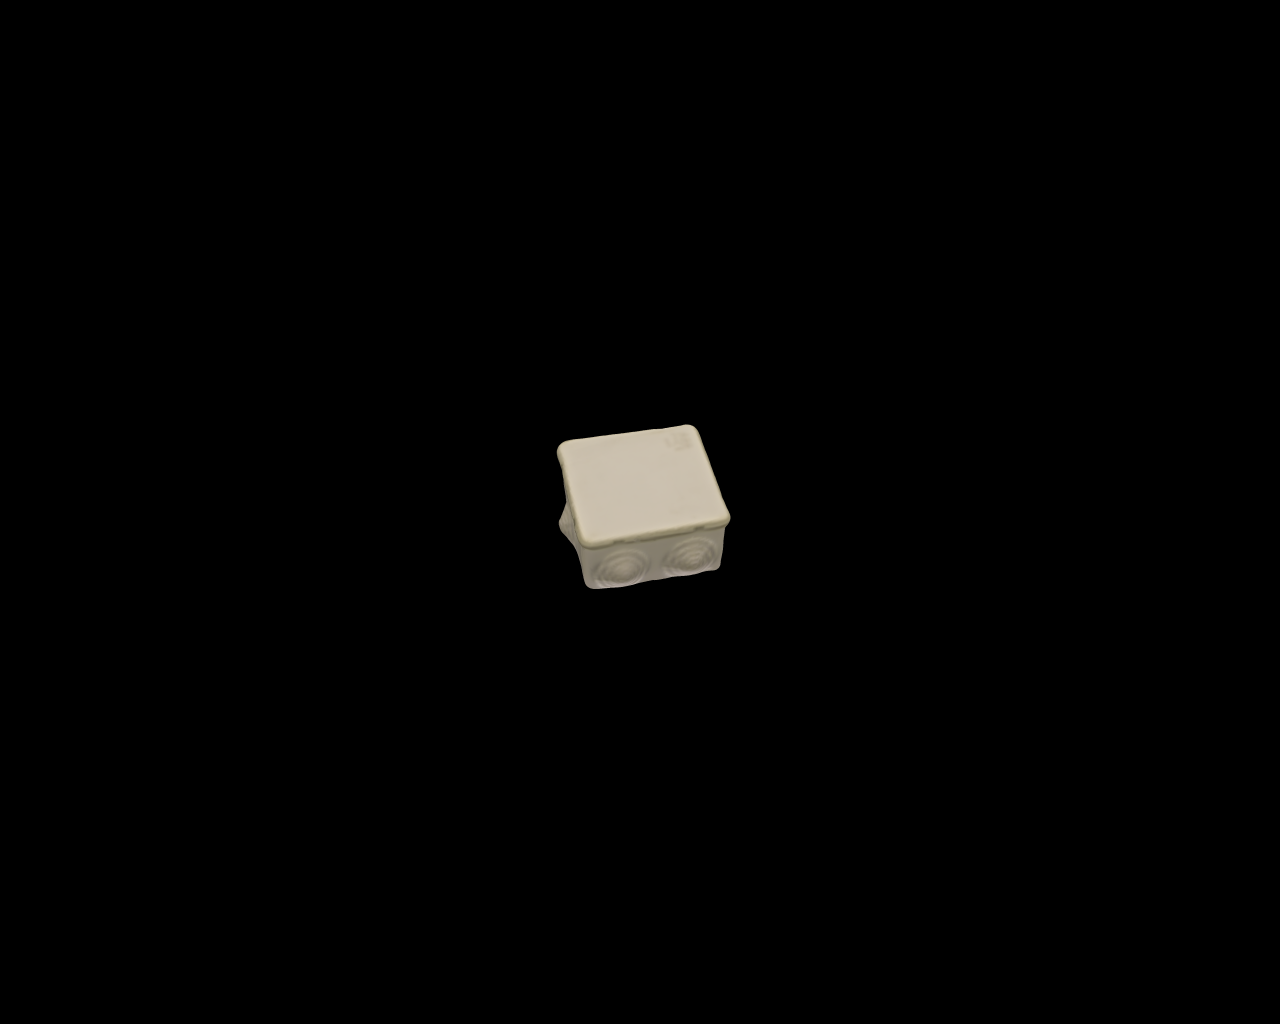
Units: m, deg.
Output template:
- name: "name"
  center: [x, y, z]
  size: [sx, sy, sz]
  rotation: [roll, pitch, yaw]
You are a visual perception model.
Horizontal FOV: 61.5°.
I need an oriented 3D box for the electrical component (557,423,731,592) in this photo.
- name: "electrical component"
  center: [0.001, -0.003, 0.650]
  size: [0.100, 0.100, 0.048]
  rotation: [-9, -43, -8]
